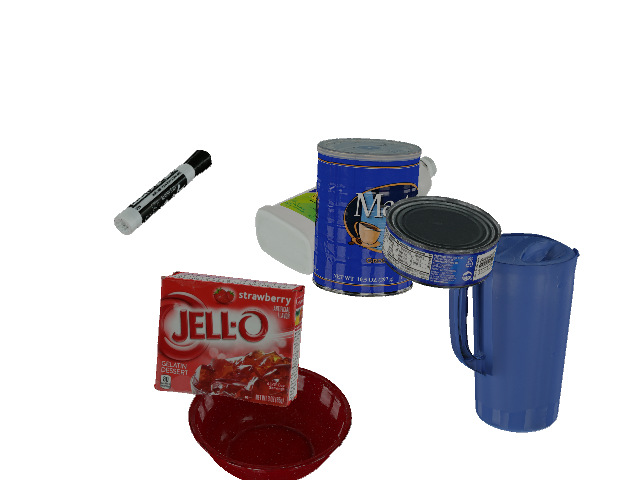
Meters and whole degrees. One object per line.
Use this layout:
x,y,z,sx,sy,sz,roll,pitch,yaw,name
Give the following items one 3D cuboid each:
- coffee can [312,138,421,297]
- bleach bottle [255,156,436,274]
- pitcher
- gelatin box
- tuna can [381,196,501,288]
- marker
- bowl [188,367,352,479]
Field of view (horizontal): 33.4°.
0.045,-0.025,1.062,0.103,0.140,0.103,2,14,-1,coffee can
0.045,-0.048,1.320,0.250,0.068,0.103,-30,44,-34,bleach bottle
0.248,0.120,1.373,0.149,0.243,0.144,5,18,17,pitcher
-0.057,0.061,0.666,0.089,0.073,0.030,6,6,12,gelatin box
0.089,0.001,0.793,0.086,0.034,0.086,5,29,-3,tuna can
-0.133,-0.044,0.925,0.020,0.020,0.121,0,33,37,marker
-0.050,0.192,1.066,0.162,0.055,0.162,1,31,-1,bowl
